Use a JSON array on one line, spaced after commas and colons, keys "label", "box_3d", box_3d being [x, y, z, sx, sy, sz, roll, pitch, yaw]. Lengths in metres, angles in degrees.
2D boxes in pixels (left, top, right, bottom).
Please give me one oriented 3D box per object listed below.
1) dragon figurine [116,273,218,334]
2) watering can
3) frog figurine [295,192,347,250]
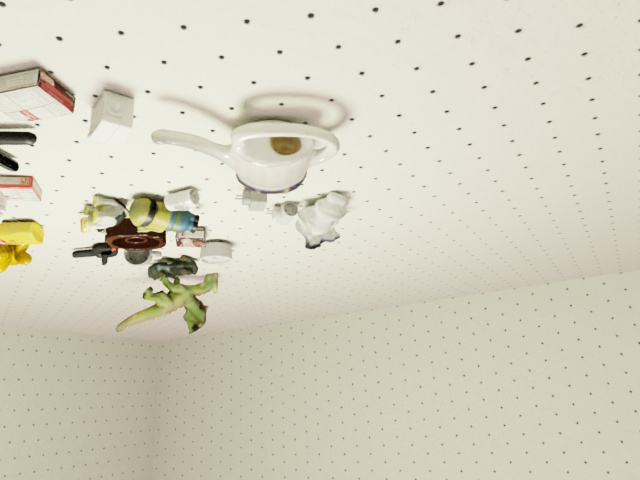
[{"label": "dragon figurine", "box_3d": [-0.552, 0.263, 1.990, 0.244, 0.418, 0.119, 33, -33, 12]}, {"label": "watering can", "box_3d": [-0.138, -0.170, 1.019, 0.348, 0.105, 0.221, -1, -18, -7]}, {"label": "frog figurine", "box_3d": [0.004, -0.071, 1.403, 0.137, 0.156, 0.125, -4, 36, -19]}]
